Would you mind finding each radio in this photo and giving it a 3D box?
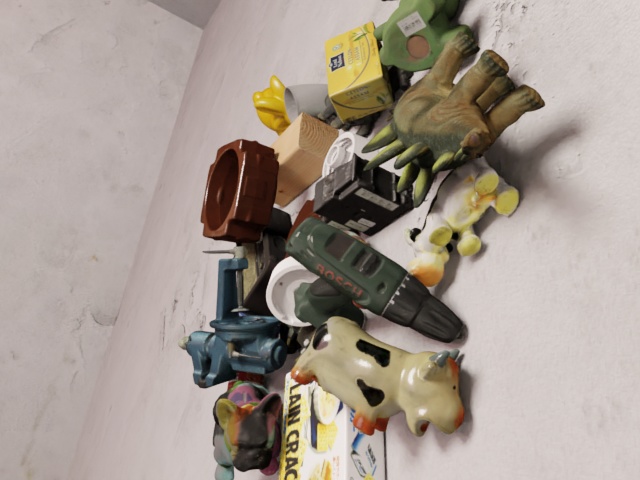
[{"bbox_3d":[-0.113,0.034,1.112,0.131,0.073,0.230,-53,31,29],"label":"radio"}]

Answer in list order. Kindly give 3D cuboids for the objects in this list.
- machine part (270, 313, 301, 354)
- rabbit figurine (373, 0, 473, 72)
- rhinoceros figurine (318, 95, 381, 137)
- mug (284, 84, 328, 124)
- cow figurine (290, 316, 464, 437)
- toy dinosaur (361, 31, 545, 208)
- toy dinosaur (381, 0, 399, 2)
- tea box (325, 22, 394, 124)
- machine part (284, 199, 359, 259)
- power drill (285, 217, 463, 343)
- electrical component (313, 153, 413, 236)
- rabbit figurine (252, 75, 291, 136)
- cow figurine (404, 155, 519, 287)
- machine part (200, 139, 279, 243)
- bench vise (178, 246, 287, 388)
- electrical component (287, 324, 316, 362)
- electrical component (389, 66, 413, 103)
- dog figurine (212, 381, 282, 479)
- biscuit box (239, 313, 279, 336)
[{"bbox_3d":[-0.059,0.145,0.973,0.084,0.039,0.139,-45,32,25],"label":"machine part"},{"bbox_3d":[0.168,-0.334,0.839,0.159,0.121,0.170,-28,26,49],"label":"rabbit figurine"},{"bbox_3d":[0.052,-0.264,1.020,0.112,0.073,0.190,-59,28,22],"label":"rhinoceros figurine"},{"bbox_3d":[-0.009,-0.276,1.119,0.081,0.107,0.109,-153,46,-70],"label":"mug"},{"bbox_3d":[0.074,0.153,0.612,0.195,0.085,0.127,28,94,30],"label":"cow figurine"},{"bbox_3d":[0.142,-0.155,0.680,0.198,0.105,0.471,-44,11,19],"label":"toy dinosaur"},{"bbox_3d":[0.133,-0.473,0.908,0.192,0.131,0.405,-53,1,6],"label":"toy dinosaur"},{"bbox_3d":[0.066,-0.291,0.929,0.098,0.068,0.170,-18,49,16],"label":"tea box"},{"bbox_3d":[-0.002,-0.003,0.952,0.179,0.056,0.179,-43,35,40],"label":"machine part"},{"bbox_3d":[0.048,0.080,0.697,0.086,0.232,0.207,-52,-3,-22],"label":"power drill"},{"bbox_3d":[0.057,-0.061,0.818,0.134,0.115,0.058,-33,41,47],"label":"electrical component"},{"bbox_3d":[-0.068,-0.300,1.217,0.173,0.162,0.122,34,89,45],"label":"rabbit figurine"},{"bbox_3d":[0.156,-0.025,0.657,0.167,0.068,0.098,-53,24,22],"label":"cow figurine"},{"bbox_3d":[-0.166,-0.095,1.105,0.202,0.087,0.201,-2,78,57],"label":"machine part"},{"bbox_3d":[-0.154,0.131,0.925,0.224,0.129,0.240,-1,89,43],"label":"bench vise"},{"bbox_3d":[-0.017,0.154,0.875,0.078,0.045,0.102,-64,27,12],"label":"electrical component"},{"bbox_3d":[0.134,-0.285,0.940,0.063,0.021,0.094,-40,38,44],"label":"electrical component"},{"bbox_3d":[-0.109,0.267,0.812,0.219,0.108,0.192,100,165,-46],"label":"dog figurine"},{"bbox_3d":[-0.151,0.173,1.093,0.203,0.063,0.059,14,85,63],"label":"biscuit box"}]
